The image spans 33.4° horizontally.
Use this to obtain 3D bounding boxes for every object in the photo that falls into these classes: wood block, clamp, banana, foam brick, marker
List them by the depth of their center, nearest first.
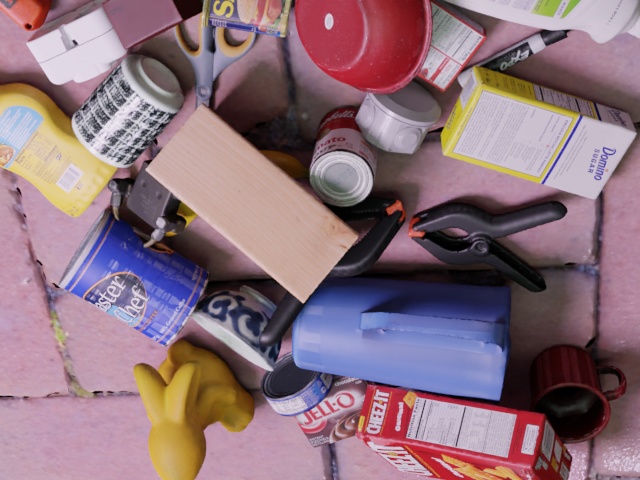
[{"bbox_3d":[-0.165,-0.232,1.060,0.078,0.051,0.053,-19,104,29],"label":"foam brick"},{"bbox_3d":[0.196,-0.188,1.080,0.121,0.020,0.020,-26,116,21],"label":"marker"},{"bbox_3d":[-0.068,-0.037,1.100,0.206,0.090,0.091,40,89,-1],"label":"wood block"},{"bbox_3d":[0.187,-0.009,1.180,0.171,0.039,0.120,15,121,-3],"label":"clamp"},{"bbox_3d":[-0.008,0.001,1.182,0.210,0.165,0.036,-31,155,2],"label":"clamp"},{"bbox_3d":[-0.102,-0.058,1.183,0.198,0.037,0.069,-17,116,16],"label":"banana"}]

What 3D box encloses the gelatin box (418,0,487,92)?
[{"bbox_3d":[0.112,-0.203,1.073,0.089,0.030,0.073,30,119,-12],"label":"gelatin box"}]

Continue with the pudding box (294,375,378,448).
[{"bbox_3d":[0.021,0.203,1.331,0.114,0.039,0.090,-22,117,18],"label":"pudding box"}]

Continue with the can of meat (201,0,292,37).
[{"bbox_3d":[-0.067,-0.252,1.038,0.084,0.057,0.102,9,109,-4],"label":"can of meat"}]

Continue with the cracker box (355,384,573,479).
[{"bbox_3d":[0.169,0.240,1.240,0.214,0.072,0.164,6,156,27],"label":"cracker box"}]

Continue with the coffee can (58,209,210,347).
[{"bbox_3d":[-0.212,0.044,1.219,0.140,0.102,0.103,32,120,-14],"label":"coffee can"}]

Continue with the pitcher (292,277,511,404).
[{"bbox_3d":[0.094,0.103,1.204,0.243,0.145,0.149,6,126,6],"label":"pitcher"}]

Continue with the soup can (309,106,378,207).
[{"bbox_3d":[0.026,-0.087,1.112,0.068,0.102,0.068,3,123,5],"label":"soup can"}]

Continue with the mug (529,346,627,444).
[{"bbox_3d":[0.302,0.176,1.258,0.117,0.081,0.093,-19,118,17],"label":"mug"}]

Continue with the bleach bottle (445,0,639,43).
[{"bbox_3d":[0.201,-0.245,1.019,0.250,0.068,0.103,21,120,-9],"label":"bleach bottle"}]

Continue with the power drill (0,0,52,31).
[{"bbox_3d":[-0.249,-0.294,1.042,0.184,0.057,0.188,43,114,-15],"label":"power drill"}]

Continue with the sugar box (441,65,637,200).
[{"bbox_3d":[0.224,-0.110,1.100,0.176,0.048,0.093,15,128,-13],"label":"sugar box"}]

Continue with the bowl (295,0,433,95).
[{"bbox_3d":[0.027,-0.211,1.012,0.162,0.055,0.162,23,125,37],"label":"bowl"}]

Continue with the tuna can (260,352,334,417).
[{"bbox_3d":[-0.027,0.172,1.290,0.086,0.086,0.033,-21,119,18],"label":"tuna can"}]

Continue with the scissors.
[{"bbox_3d":[-0.105,-0.167,1.127,0.096,0.016,0.202,-3,122,8],"label":"scissors"}]

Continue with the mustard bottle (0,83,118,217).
[{"bbox_3d":[-0.316,-0.113,1.159,0.191,0.058,0.096,36,118,-16],"label":"mustard bottle"}]
